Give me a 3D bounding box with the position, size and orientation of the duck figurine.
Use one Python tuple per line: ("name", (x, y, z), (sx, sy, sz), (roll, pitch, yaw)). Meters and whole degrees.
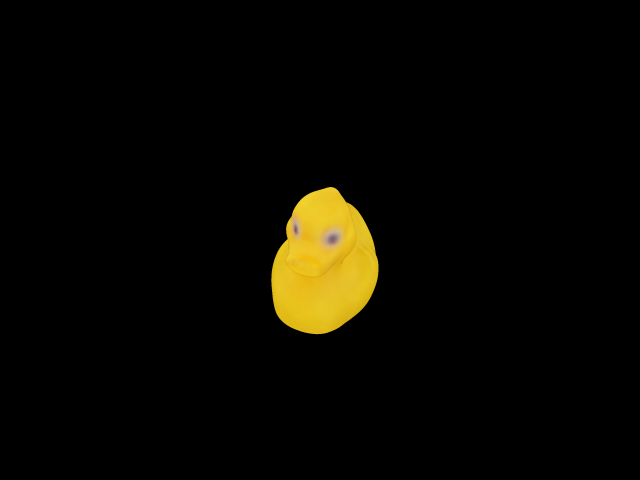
("duck figurine", (0.004, 0.001, 0.400), (0.077, 0.086, 0.105), (15, 46, 15))
